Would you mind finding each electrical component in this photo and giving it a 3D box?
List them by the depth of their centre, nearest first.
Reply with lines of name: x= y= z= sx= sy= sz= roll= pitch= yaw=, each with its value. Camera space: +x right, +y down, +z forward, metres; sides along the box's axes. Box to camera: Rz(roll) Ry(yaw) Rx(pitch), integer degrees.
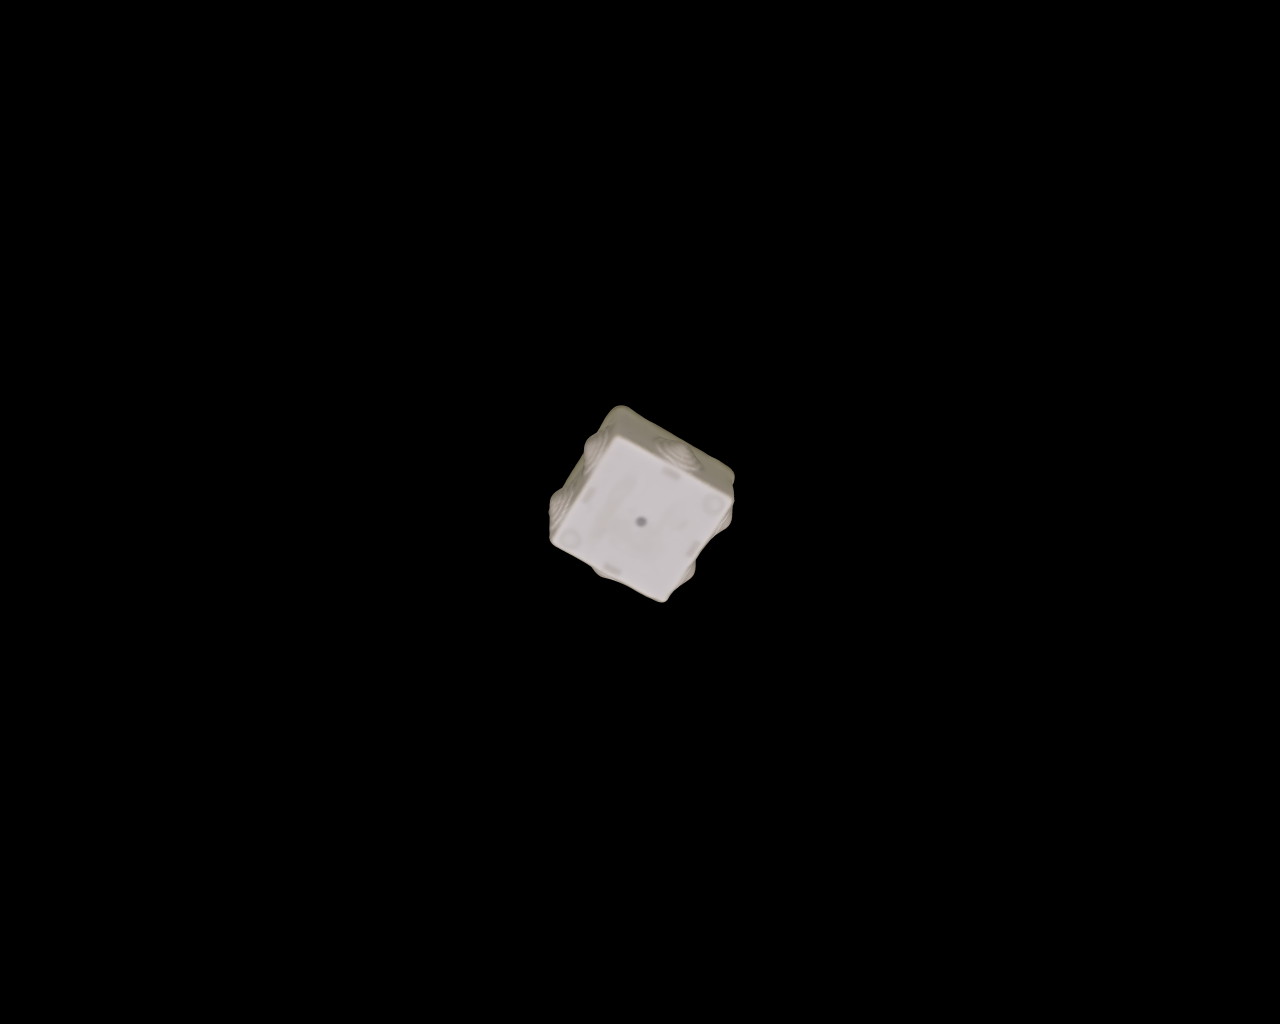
electrical component: x=0.001 y=-0.003 z=0.650 sx=0.100 sy=0.099 sz=0.048 roll=30 pitch=20 yaw=-12
